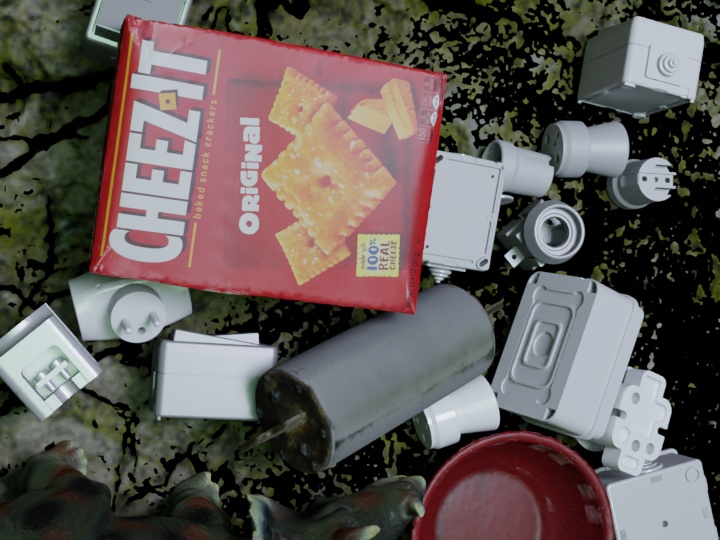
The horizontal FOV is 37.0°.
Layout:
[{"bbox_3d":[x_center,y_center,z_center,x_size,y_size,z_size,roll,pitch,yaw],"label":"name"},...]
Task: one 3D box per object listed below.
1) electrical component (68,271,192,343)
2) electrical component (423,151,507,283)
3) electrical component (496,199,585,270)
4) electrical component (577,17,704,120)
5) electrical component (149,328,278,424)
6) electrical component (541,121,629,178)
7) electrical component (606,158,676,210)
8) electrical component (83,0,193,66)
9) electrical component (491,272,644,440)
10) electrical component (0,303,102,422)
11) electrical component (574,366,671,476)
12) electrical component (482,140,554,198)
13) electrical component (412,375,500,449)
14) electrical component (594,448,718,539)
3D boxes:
[{"bbox_3d":[-0.154,0.025,0.734,0.077,0.079,0.043,-14,114,-15],"label":"electrical component"},{"bbox_3d":[0.063,-0.039,0.807,0.062,0.061,0.096,9,93,-18],"label":"electrical component"},{"bbox_3d":[0.142,-0.028,0.827,0.066,0.055,0.048,-42,99,-12],"label":"electrical component"},{"bbox_3d":[0.220,-0.159,0.831,0.062,0.096,0.061,11,86,-15],"label":"electrical component"},{"bbox_3d":[-0.097,0.073,0.756,0.096,0.062,0.061,4,87,-15],"label":"electrical component"},{"bbox_3d":[0.176,-0.095,0.844,0.055,0.045,0.045,-1,89,-15],"label":"electrical component"},{"bbox_3d":[0.225,-0.070,0.856,0.040,0.046,0.040,0,88,-15],"label":"electrical component"},{"bbox_3d":[-0.150,-0.189,0.749,0.062,0.061,0.096,17,84,-15],"label":"electrical component"},{"bbox_3d":[0.157,0.065,0.814,0.057,0.078,0.113,25,82,-33],"label":"electrical component"},{"bbox_3d":[-0.209,0.059,0.711,0.050,0.089,0.055,-41,99,-13],"label":"electrical component"},{"bbox_3d":[0.198,0.114,0.832,0.058,0.057,0.078,24,79,-29],"label":"electrical component"},{"bbox_3d":[0.121,-0.077,0.832,0.046,0.040,0.040,10,86,-20],"label":"electrical component"},{"bbox_3d":[0.071,0.107,0.810,0.055,0.045,0.045,-16,93,-15],"label":"electrical component"},{"bbox_3d":[0.229,0.196,0.848,0.100,0.048,0.099,-12,91,-13],"label":"electrical component"}]
